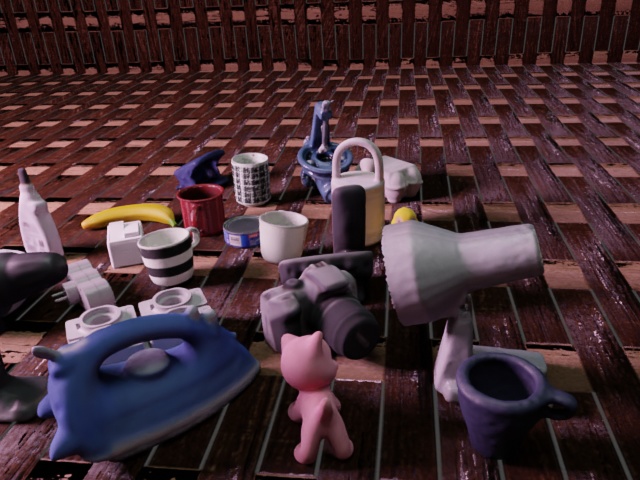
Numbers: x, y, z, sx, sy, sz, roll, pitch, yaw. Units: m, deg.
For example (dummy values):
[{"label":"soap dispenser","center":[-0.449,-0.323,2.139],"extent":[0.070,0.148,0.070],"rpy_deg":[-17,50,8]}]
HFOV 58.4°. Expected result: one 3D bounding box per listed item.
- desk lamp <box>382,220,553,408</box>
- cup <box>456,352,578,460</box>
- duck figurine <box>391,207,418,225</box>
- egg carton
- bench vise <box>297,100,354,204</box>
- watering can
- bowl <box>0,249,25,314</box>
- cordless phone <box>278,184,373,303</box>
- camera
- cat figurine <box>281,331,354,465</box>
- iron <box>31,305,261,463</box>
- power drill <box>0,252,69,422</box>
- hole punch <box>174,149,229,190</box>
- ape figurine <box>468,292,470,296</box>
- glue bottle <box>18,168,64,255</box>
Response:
[{"label":"desk lamp","center":[0.173,0.078,0.672],"extent":[0.203,0.214,0.118],"rpy_deg":[3,27,11]},{"label":"cup","center":[0.198,0.182,0.593],"extent":[0.117,0.095,0.092],"rpy_deg":[9,29,23]},{"label":"duck figurine","center":[0.150,-0.017,1.014],"extent":[0.077,0.086,0.104],"rpy_deg":[-1,26,3]},{"label":"egg carton","center":[0.151,-0.138,1.278],"extent":[0.107,0.069,0.149],"rpy_deg":[-22,32,-34]},{"label":"bench vise","center":[-0.010,-0.208,1.266],"extent":[0.122,0.220,0.206],"rpy_deg":[-19,31,-30]},{"label":"watering can","center":[0.070,-0.098,1.062],"extent":[0.101,0.194,0.172],"rpy_deg":[-4,26,-2]},{"label":"bowl","center":[-0.521,0.083,0.885],"extent":[0.167,0.075,0.167],"rpy_deg":[-2,26,1]},{"label":"cordless phone","center":[0.008,0.003,0.872],"extent":[0.148,0.185,0.094],"rpy_deg":[-7,27,-9]},{"label":"camera","center":[0.007,0.099,0.772],"extent":[0.143,0.101,0.136],"rpy_deg":[-16,29,-25]},{"label":"cat figurine","center":[-0.007,0.159,0.632],"extent":[0.067,0.118,0.127],"rpy_deg":[-8,27,-10]},{"label":"iron","center":[-0.191,0.141,0.660],"extent":[0.259,0.141,0.118],"rpy_deg":[-18,30,-29]},{"label":"power drill","center":[-0.384,0.109,0.667],"extent":[0.229,0.209,0.075],"rpy_deg":[-2,26,2]},{"label":"hole punch","center":[-0.285,-0.169,1.357],"extent":[0.100,0.091,0.109],"rpy_deg":[13,30,29]},{"label":"ape figurine","center":[0.186,0.056,0.854],"extent":[0.075,0.092,0.078],"rpy_deg":[15,31,32]},{"label":"glue bottle","center":[-0.516,-0.047,1.037],"extent":[0.078,0.173,0.037],"rpy_deg":[11,30,27]}]
